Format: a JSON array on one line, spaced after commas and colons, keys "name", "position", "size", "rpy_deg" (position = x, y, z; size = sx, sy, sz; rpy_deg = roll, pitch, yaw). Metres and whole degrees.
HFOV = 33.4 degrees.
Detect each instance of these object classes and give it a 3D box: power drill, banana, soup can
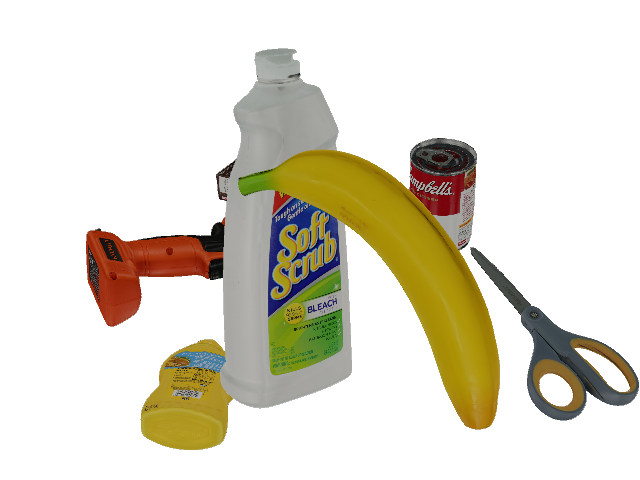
[{"name": "power drill", "position": [-0.107, 0.030, 0.960], "size": [0.187, 0.057, 0.185], "rpy_deg": [-6, 25, -23]}, {"name": "banana", "position": [0.044, 0.014, 0.594], "size": [0.070, 0.198, 0.037], "rpy_deg": [-47, -8, 28]}, {"name": "soup can", "position": [0.125, -0.046, 1.105], "size": [0.068, 0.102, 0.068], "rpy_deg": [-1, 37, 1]}]

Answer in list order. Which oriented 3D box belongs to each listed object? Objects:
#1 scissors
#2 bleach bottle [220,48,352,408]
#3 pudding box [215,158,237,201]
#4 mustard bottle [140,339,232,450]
[{"name": "scissors", "position": [0.172, 0.080, 0.899], "size": [0.096, 0.016, 0.202], "rpy_deg": [-32, 53, -29]}, {"name": "bleach bottle", "position": [-0.031, -0.011, 0.777], "size": [0.102, 0.251, 0.068], "rpy_deg": [-15, 22, -30]}, {"name": "pudding box", "position": [-0.063, -0.079, 1.322], "size": [0.090, 0.039, 0.113], "rpy_deg": [13, 34, 23]}, {"name": "mustard bottle", "position": [-0.147, 0.172, 1.271], "size": [0.096, 0.058, 0.191], "rpy_deg": [4, 25, 4]}]
